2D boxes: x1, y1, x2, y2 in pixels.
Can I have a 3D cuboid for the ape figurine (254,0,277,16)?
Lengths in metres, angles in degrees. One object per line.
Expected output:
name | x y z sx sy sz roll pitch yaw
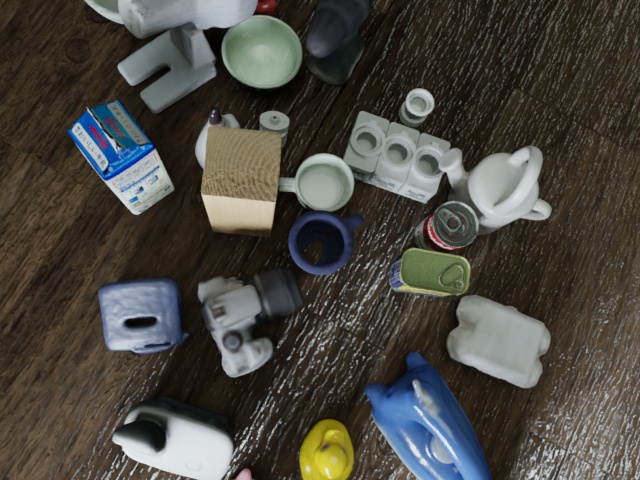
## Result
ape figurine | -0.106 -0.390 0.897 0.076 0.092 0.078 -24 83 -11

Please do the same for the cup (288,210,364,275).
cup | 0.008 0.003 0.834 0.118 0.095 0.091 -33 84 -12

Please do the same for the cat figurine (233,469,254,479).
cat figurine | -0.107 0.360 0.739 0.067 0.117 0.128 29 77 0

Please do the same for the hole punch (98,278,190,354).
hole punch | -0.240 0.104 0.785 0.109 0.091 0.101 -5 80 -8

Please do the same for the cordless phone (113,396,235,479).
cordless phone | -0.182 0.258 0.715 0.147 0.185 0.094 15 78 -4

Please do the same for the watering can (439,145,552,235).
watering can | 0.255 -0.075 0.829 0.173 0.194 0.101 3 79 -6

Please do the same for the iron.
iron | 0.178 0.283 0.777 0.119 0.141 0.258 -35 85 -12

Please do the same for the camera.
camera | -0.089 0.103 0.800 0.137 0.100 0.143 -22 82 -10

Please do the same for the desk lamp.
desk lamp | -0.192 -0.305 0.808 0.203 0.213 0.118 -39 86 -12

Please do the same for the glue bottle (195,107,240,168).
glue bottle | -0.141 -0.146 0.804 0.078 0.173 0.037 -34 84 -12

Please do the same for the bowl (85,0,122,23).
bowl | -0.286 -0.397 0.885 0.167 0.074 0.167 1 79 -7

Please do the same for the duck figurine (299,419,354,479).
duck figurine | 0.013 0.302 0.781 0.077 0.086 0.104 12 78 -4

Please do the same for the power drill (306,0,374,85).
power drill | 0.035 -0.319 0.842 0.075 0.208 0.230 27 77 -1

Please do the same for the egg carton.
egg carton | 0.265 0.149 0.851 0.150 0.069 0.107 22 77 -2
